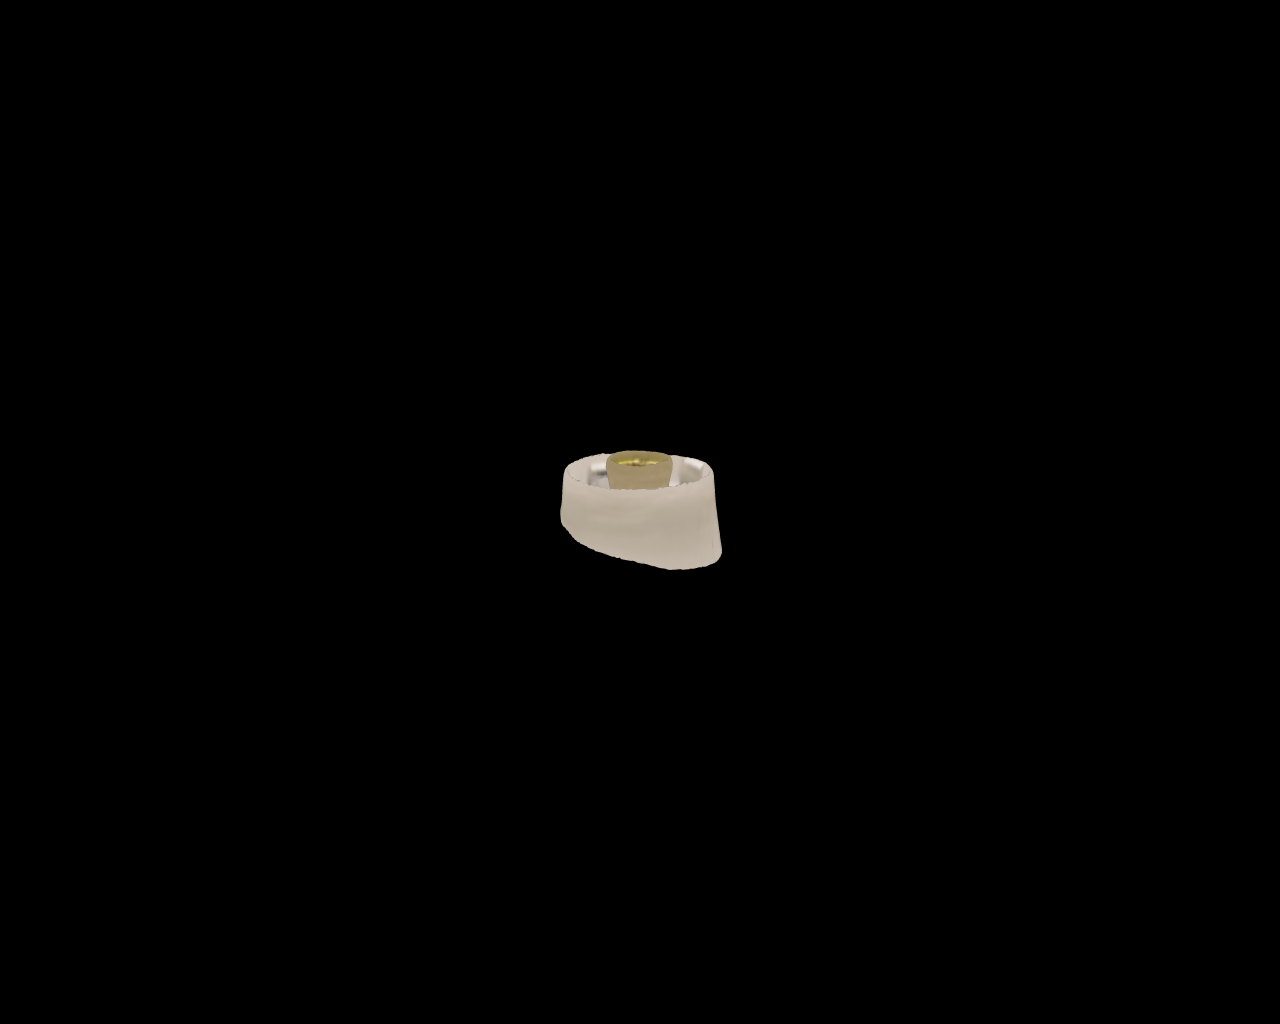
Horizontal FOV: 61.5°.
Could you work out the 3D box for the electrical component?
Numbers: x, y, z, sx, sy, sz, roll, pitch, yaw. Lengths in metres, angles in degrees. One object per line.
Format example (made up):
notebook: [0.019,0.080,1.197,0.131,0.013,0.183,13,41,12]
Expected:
electrical component: [0.001,-0.003,0.650,0.099,0.064,0.099,0,16,0]
